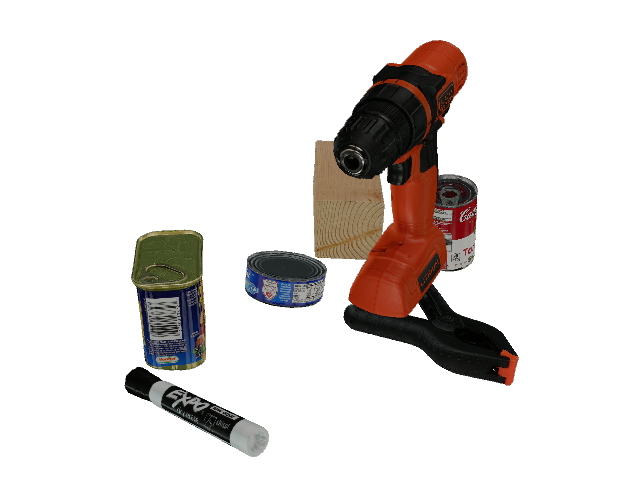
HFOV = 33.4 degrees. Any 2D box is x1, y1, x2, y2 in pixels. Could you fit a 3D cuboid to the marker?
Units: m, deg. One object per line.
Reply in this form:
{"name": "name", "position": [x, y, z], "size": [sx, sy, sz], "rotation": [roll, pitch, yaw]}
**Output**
{"name": "marker", "position": [-0.081, 0.105, 0.669], "size": [0.121, 0.020, 0.020], "rotation": [18, 11, 39]}

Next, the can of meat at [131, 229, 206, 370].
{"name": "can of meat", "position": [-0.125, 0.050, 0.906], "size": [0.057, 0.084, 0.102], "rotation": [-3, 26, -4]}

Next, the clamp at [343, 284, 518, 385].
{"name": "clamp", "position": [0.121, 0.084, 1.024], "size": [0.172, 0.039, 0.120], "rotation": [25, 36, 29]}

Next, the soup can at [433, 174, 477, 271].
{"name": "soup can", "position": [0.158, -0.021, 1.317], "size": [0.068, 0.102, 0.068], "rotation": [-3, 37, 2]}

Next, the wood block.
{"name": "wood block", "position": [0.037, -0.061, 1.521], "size": [0.091, 0.090, 0.206], "rotation": [2, 28, -3]}

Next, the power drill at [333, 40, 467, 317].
{"name": "power drill", "position": [0.058, -0.038, 0.798], "size": [0.057, 0.188, 0.184], "rotation": [17, 36, 21]}

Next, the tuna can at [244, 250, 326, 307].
{"name": "tuna can", "position": [-0.038, 0.041, 1.137], "size": [0.086, 0.034, 0.086], "rotation": [7, 18, -2]}
